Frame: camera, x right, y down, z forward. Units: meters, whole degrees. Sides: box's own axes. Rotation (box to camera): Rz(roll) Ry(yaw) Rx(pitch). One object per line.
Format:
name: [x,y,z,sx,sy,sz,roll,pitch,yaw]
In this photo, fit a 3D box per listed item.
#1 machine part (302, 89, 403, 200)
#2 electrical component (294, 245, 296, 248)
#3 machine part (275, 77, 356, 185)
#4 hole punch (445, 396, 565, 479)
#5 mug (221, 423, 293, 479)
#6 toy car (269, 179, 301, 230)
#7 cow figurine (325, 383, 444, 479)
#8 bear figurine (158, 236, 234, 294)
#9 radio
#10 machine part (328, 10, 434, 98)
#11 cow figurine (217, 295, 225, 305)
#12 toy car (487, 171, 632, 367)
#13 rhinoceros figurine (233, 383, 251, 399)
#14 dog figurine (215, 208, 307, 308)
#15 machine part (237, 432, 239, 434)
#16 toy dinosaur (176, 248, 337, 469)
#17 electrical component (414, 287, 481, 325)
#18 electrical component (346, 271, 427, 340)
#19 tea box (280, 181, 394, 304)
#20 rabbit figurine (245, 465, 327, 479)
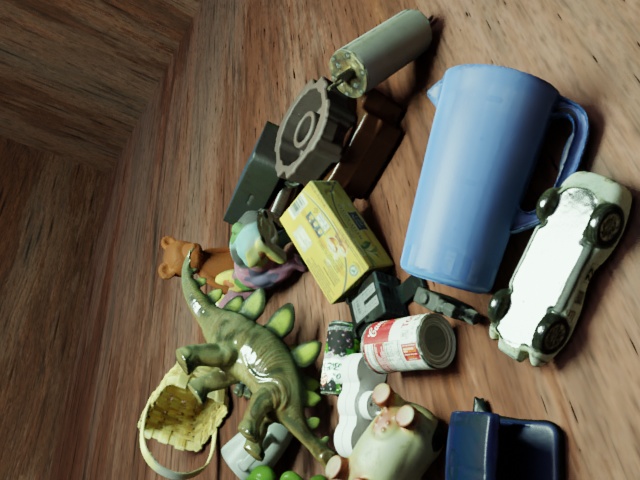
machine part: [0.042,-0.175,0.936,0.201,0.087,0.202,-60,31,17]
electrical component: [-0.002,-0.002,0.955,0.102,0.045,0.078,-41,70,45]
machine part: [-0.013,-0.177,0.888,0.179,0.056,0.179,-37,43,45]
hole punch: [0.160,0.223,0.521,0.116,0.092,0.142,-24,57,56]
mug: [-0.094,0.322,0.849,0.107,0.081,0.109,-44,-14,-12]
toy car: [-0.081,-0.069,1.108,0.202,0.053,0.089,-65,10,8]
cow figurine: [0.074,0.278,0.615,0.195,0.127,0.086,-58,30,-6]
bear figurine: [-0.239,0.038,1.161,0.132,0.195,0.120,-42,37,38]
radio: [-0.129,-0.132,1.136,0.229,0.073,0.131,-52,17,48]
machine part: [0.097,-0.292,0.837,0.243,0.079,0.079,-41,18,-29]
cow figurine: [-0.210,0.209,1.142,0.098,0.068,0.167,-49,33,41]
toy car: [0.236,0.029,0.538,0.074,0.056,0.201,34,104,53]
rhinoceros figurine: [-0.130,0.229,0.992,0.112,0.073,0.190,-56,10,-31]
dog figurine: [-0.140,0.051,1.023,0.219,0.191,0.108,-34,51,25]
machine part: [-0.121,0.376,0.936,0.084,0.039,0.139,-53,33,19]
toy dinosaur: [-0.122,0.177,0.860,0.472,0.198,0.105,41,145,26]
electrical component: [0.146,0.076,0.647,0.094,0.063,0.021,28,98,61]
electrical component: [0.091,0.084,0.748,0.119,0.047,0.075,-46,39,38]
tea box: [0.022,0.001,0.824,0.098,0.068,0.170,-46,65,35]
rabbit figurine: [-0.041,0.403,0.749,0.170,0.121,0.159,15,79,42]
